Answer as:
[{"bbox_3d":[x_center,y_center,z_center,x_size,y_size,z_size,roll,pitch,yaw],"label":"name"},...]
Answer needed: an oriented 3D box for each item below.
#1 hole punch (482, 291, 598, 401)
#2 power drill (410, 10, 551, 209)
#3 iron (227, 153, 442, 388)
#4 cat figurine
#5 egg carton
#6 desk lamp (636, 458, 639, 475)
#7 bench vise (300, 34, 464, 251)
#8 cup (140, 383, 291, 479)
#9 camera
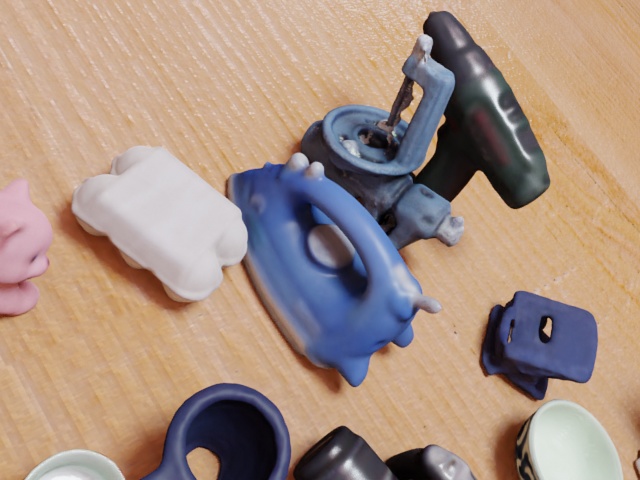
[{"bbox_3d":[0.254,0.116,0.664,0.101,0.091,0.109,34,49,-8],"label":"hole punch"},{"bbox_3d":[0.148,-0.114,0.672,0.076,0.208,0.229,-31,79,-40],"label":"power drill"},{"bbox_3d":[0.005,0.002,0.554,0.119,0.141,0.258,-29,78,-40],"label":"iron"},{"bbox_3d":[-0.242,0.020,0.409,0.067,0.117,0.128,37,49,-5],"label":"cat figurine"},{"bbox_3d":[-0.142,-0.016,0.525,0.150,0.069,0.107,38,48,-4],"label":"egg carton"},{"bbox_3d":[0.476,0.243,0.635,0.118,0.213,0.203,8,57,-27],"label":"desk lamp"},{"bbox_3d":[0.097,-0.099,0.624,0.207,0.219,0.122,36,49,-6],"label":"bench vise"},{"bbox_3d":[-0.089,0.168,0.420,0.118,0.094,0.091,-18,71,-38],"label":"cup"},{"bbox_3d":[0.056,0.213,0.475,0.137,0.100,0.143,50,49,6],"label":"camera"}]
